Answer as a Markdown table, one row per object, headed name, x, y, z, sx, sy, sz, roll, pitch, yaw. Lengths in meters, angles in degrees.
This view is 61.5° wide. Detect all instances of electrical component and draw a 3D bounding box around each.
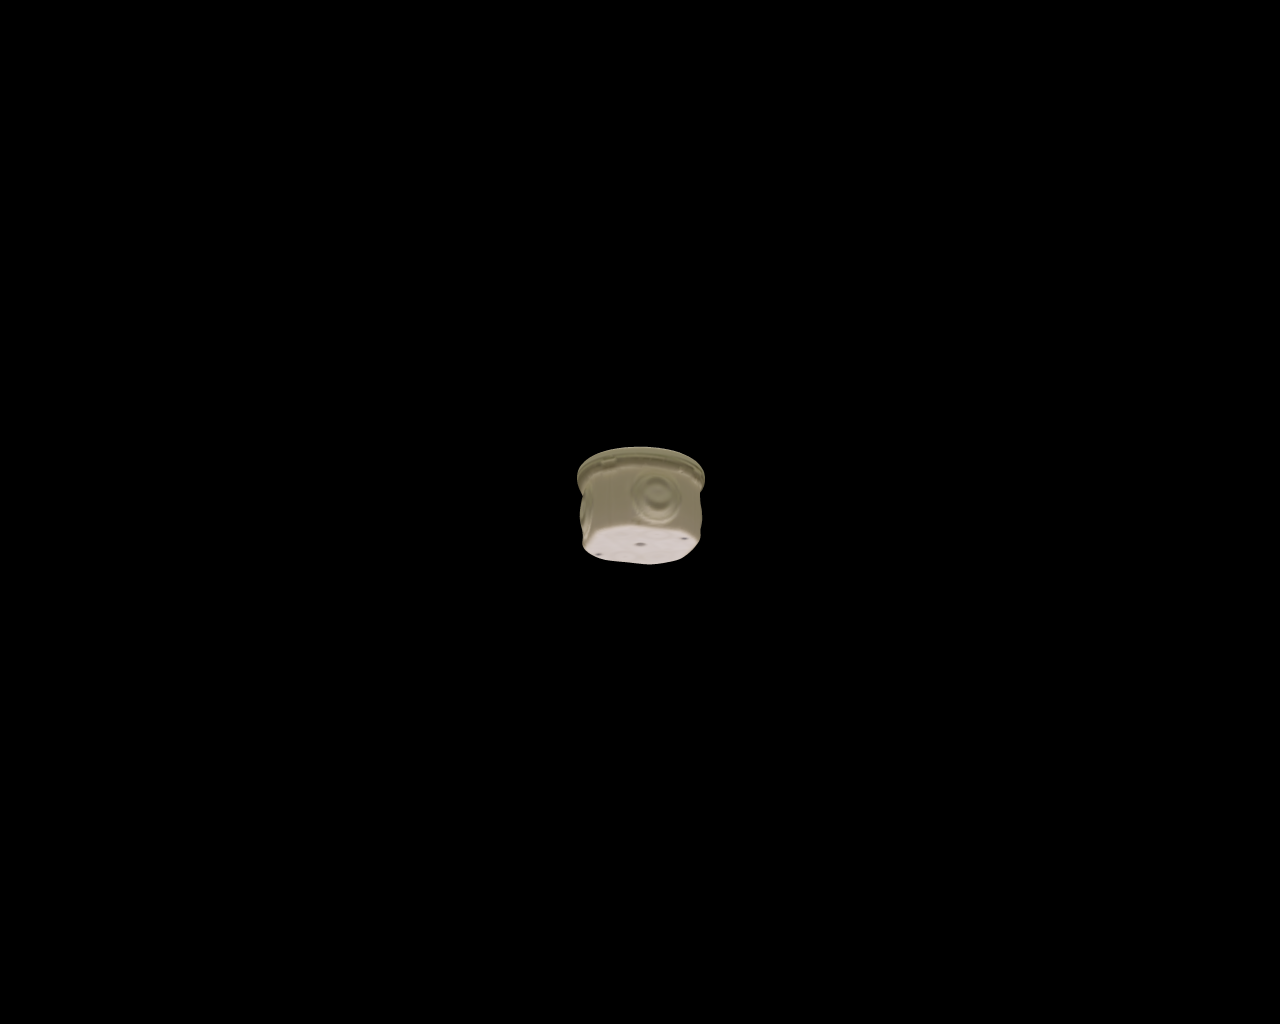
| name | x | y | z | sx | sy | sz | roll | pitch | yaw |
| --- | --- | --- | --- | --- | --- | --- | --- | --- | --- |
| electrical component | 0.001 | -0.003 | 0.650 | 0.080 | 0.051 | 0.080 | 0 | -22 | 0 |
